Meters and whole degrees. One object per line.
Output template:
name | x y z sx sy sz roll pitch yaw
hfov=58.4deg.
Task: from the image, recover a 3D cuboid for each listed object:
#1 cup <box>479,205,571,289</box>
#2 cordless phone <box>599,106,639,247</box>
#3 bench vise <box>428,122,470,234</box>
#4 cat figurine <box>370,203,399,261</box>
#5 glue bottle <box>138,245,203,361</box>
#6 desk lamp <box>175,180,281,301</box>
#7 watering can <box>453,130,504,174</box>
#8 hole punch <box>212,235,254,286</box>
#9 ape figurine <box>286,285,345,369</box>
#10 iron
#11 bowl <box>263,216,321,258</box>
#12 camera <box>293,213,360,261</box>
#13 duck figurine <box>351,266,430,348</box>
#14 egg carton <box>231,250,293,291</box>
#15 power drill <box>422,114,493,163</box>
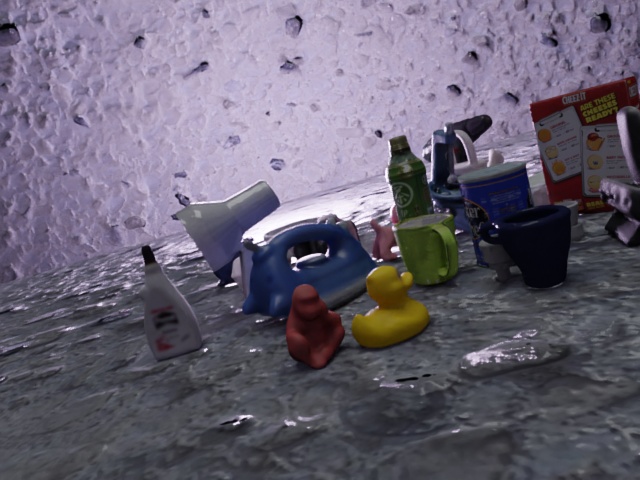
cup | 0.263 0.013 0.727 0.117 0.095 0.092 -8 13 41
cordless phone | 0.441 -0.097 0.797 0.094 0.185 0.147 -14 10 8
bench vise | 0.238 -0.118 1.147 0.122 0.220 0.206 -24 12 -39
cat figurine | 0.152 -0.033 1.110 0.128 0.118 0.067 -20 10 -22
glue bottle | -0.237 0.091 0.863 0.078 0.173 0.037 -17 10 -4
desk lamp | -0.127 0.013 1.009 0.203 0.214 0.117 -18 10 -12
watering can | 0.328 -0.151 1.272 0.173 0.194 0.100 -23 12 -37
hole punch | -0.193 0.046 1.304 0.101 0.091 0.109 -14 10 10
ape figurine | -0.011 0.099 0.690 0.078 0.092 0.076 -19 10 -19
iron | -0.008 0.033 0.918 0.259 0.141 0.118 -23 12 -38
bowl | -0.049 -0.001 1.390 0.167 0.075 0.167 -15 9 3
camera | 0.011 0.004 1.181 0.143 0.101 0.137 -16 9 2
duck figurine | 0.079 0.076 0.695 0.105 0.086 0.077 -21 11 -29
egg carton | -0.118 0.054 1.201 0.107 0.069 0.150 -13 10 14
power drill | 0.356 -0.193 1.428 0.076 0.208 0.228 -22 11 -31
